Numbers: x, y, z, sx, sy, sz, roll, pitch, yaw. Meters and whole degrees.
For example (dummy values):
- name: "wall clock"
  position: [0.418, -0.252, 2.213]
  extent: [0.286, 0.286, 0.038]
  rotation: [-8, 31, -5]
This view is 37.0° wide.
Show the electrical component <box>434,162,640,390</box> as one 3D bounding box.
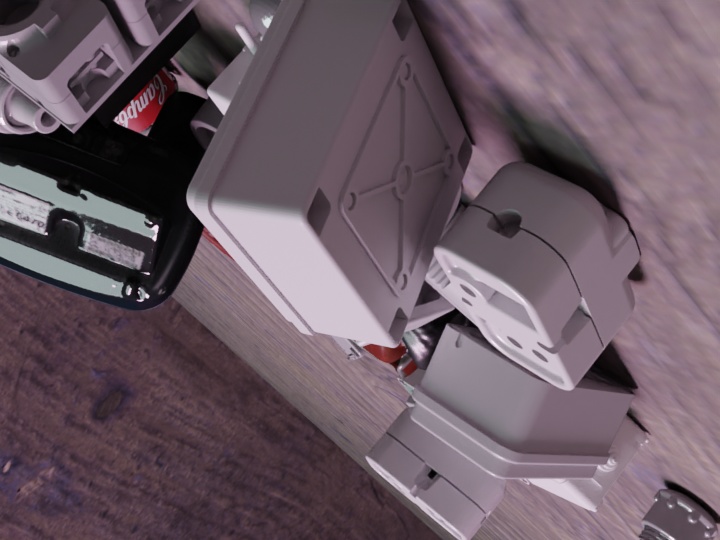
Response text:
- name: "electrical component"
  position: [0.080, 0.001, 0.464]
  extent: [0.054, 0.059, 0.095]
  rotation: [32, 166, 37]

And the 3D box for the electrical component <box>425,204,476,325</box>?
- name: "electrical component"
  position: [0.062, 0.001, 0.566]
  extent: [0.081, 0.043, 0.043]
  rotation: [41, 169, -5]

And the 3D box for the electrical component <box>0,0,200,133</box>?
- name: "electrical component"
  position: [-0.184, -0.171, 0.543]
  extent: [0.186, 0.105, 0.060]
  rotation: [37, 168, 14]

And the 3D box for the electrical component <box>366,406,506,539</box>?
- name: "electrical component"
  position: [0.060, 0.149, 0.801]
  extent: [0.095, 0.059, 0.053]
  rotation: [37, 168, 19]

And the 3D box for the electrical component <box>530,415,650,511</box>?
- name: "electrical component"
  position: [0.134, 0.108, 0.698]
  extent: [0.061, 0.061, 0.096]
  rotation: [43, 169, -16]

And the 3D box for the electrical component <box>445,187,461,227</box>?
- name: "electrical component"
  position: [0.023, -0.041, 0.545]
  extent: [0.046, 0.040, 0.040]
  rotation: [29, 165, 28]

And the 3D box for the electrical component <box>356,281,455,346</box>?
- name: "electrical component"
  position: [0.000, 0.000, 0.604]
  extent: [0.076, 0.047, 0.083]
  rotation: [-32, 78, 49]

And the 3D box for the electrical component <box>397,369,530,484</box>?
- name: "electrical component"
  position: [0.094, 0.098, 0.804]
  extent: [0.113, 0.057, 0.078]
  rotation: [29, 164, 45]

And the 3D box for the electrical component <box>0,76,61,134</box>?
- name: "electrical component"
  position: [-0.183, -0.092, 0.572]
  extent: [0.062, 0.043, 0.043]
  rotation: [32, 166, 33]

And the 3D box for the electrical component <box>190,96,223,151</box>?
- name: "electrical component"
  position: [-0.051, -0.066, 0.634]
  extent: [0.108, 0.060, 0.108]
  rotation: [39, 169, 9]

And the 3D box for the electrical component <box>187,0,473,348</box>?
- name: "electrical component"
  position: [-0.006, -0.040, 0.443]
  extent: [0.056, 0.108, 0.108]
  rotation: [10, 154, 28]

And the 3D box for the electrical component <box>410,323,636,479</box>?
- name: "electrical component"
  position: [0.093, 0.076, 0.611]
  extent: [0.078, 0.057, 0.113]
  rotation: [31, -168, 40]

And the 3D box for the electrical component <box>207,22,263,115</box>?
- name: "electrical component"
  position: [-0.036, -0.091, 0.521]
  extent: [0.083, 0.047, 0.075]
  rotation: [32, 166, 37]

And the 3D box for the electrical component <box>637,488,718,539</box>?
- name: "electrical component"
  position: [0.212, 0.186, 0.742]
  extent: [0.048, 0.062, 0.048]
  rotation: [38, 169, 9]

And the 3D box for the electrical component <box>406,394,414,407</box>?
- name: "electrical component"
  position: [0.084, 0.117, 0.901]
  extent: [0.096, 0.061, 0.062]
  rotation: [42, 169, -10]

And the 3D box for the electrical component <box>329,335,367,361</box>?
- name: "electrical component"
  position: [-0.013, 0.017, 0.847]
  extent: [0.096, 0.061, 0.062]
  rotation: [48, 169, 0]
